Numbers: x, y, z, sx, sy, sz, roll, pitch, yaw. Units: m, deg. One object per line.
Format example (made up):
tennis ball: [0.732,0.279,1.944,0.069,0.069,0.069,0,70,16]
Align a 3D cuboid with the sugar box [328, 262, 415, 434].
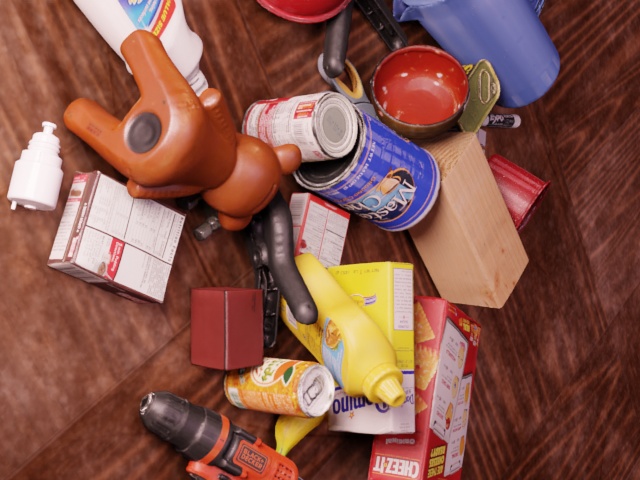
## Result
sugar box: [0.052,0.114,1.122,0.048,0.094,0.176,9,79,-44]

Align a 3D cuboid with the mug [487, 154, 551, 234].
mug: [0.232,-0.048,1.374,0.093,0.081,0.117,-33,153,-57]

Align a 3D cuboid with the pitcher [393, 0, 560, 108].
pitcher: [0.212,-0.279,1.324,0.242,0.149,0.145,41,55,-44]

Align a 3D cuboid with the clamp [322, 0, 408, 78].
clamp: [0.028,-0.287,1.190,0.164,0.036,0.210,-40,117,-49]

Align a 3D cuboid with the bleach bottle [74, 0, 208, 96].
bleach bottle: [-0.173,-0.232,0.954,0.102,0.068,0.250,-57,131,-29]

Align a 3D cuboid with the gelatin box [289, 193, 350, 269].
gelatin box: [-0.008,0.002,1.158,0.073,0.030,0.089,25,73,-46]

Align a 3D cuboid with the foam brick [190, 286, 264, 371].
foam brick: [-0.091,0.086,1.049,0.052,0.051,0.078,0,90,-49]

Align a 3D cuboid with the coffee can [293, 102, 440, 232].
coffee can: [0.051,-0.079,1.168,0.140,0.103,0.103,26,71,-45]

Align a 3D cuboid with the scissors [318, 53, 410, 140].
scissors: [0.053,-0.132,1.234,0.201,0.016,0.096,48,54,-35]

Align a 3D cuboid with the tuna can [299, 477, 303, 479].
tuna can: [-0.047,0.283,1.109,0.085,0.034,0.086,1,89,-48]

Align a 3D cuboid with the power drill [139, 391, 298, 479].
power drill: [-0.121,0.254,0.999,0.184,0.057,0.187,35,67,-26]

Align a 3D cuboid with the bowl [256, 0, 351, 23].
bowl: [-0.011,-0.310,1.104,0.161,0.055,0.162,2,85,-30]

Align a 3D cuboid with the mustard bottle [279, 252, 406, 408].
mustard bottle: [0.024,0.100,1.064,0.058,0.192,0.096,-20,132,-24]

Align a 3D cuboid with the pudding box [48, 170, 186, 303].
pudding box: [-0.180,-0.001,0.961,0.113,0.039,0.090,30,66,-46]

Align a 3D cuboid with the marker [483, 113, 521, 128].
marker: [0.229,-0.161,1.429,0.120,0.020,0.020,-5,93,-48]

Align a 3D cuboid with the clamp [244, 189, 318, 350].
clamp: [-0.042,0.020,1.058,0.039,0.120,0.171,-4,82,-34]

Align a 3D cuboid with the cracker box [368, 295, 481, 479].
cracker box: [0.124,0.184,1.245,0.164,0.072,0.213,33,64,-63]

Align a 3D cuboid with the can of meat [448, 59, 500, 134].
can of meat: [0.159,-0.170,1.302,0.057,0.084,0.102,56,52,-31]

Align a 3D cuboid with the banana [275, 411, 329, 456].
banana: [0.013,0.190,1.178,0.197,0.037,0.070,-12,118,-46]

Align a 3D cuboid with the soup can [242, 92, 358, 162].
soup can: [-0.021,-0.114,1.090,0.068,0.102,0.068,0,89,-48]

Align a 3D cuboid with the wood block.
wood block: [0.169,-0.024,1.297,0.090,0.091,0.206,-53,129,-32]
